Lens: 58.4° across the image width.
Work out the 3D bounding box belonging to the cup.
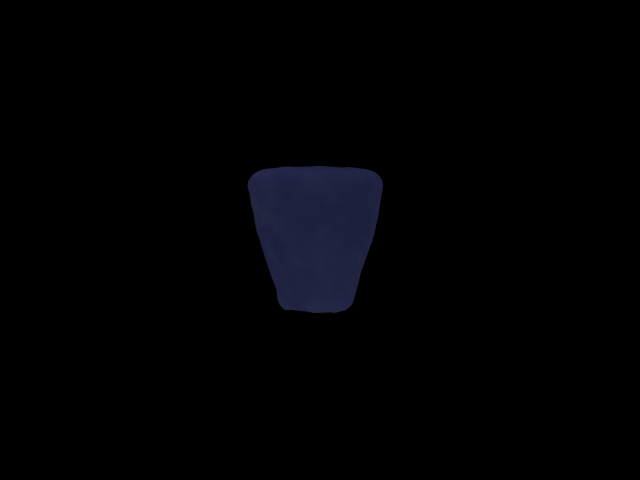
[{"bbox_3d":[0.004,0.001,0.400,0.091,0.095,0.118,0,0,32],"label":"cup"}]
